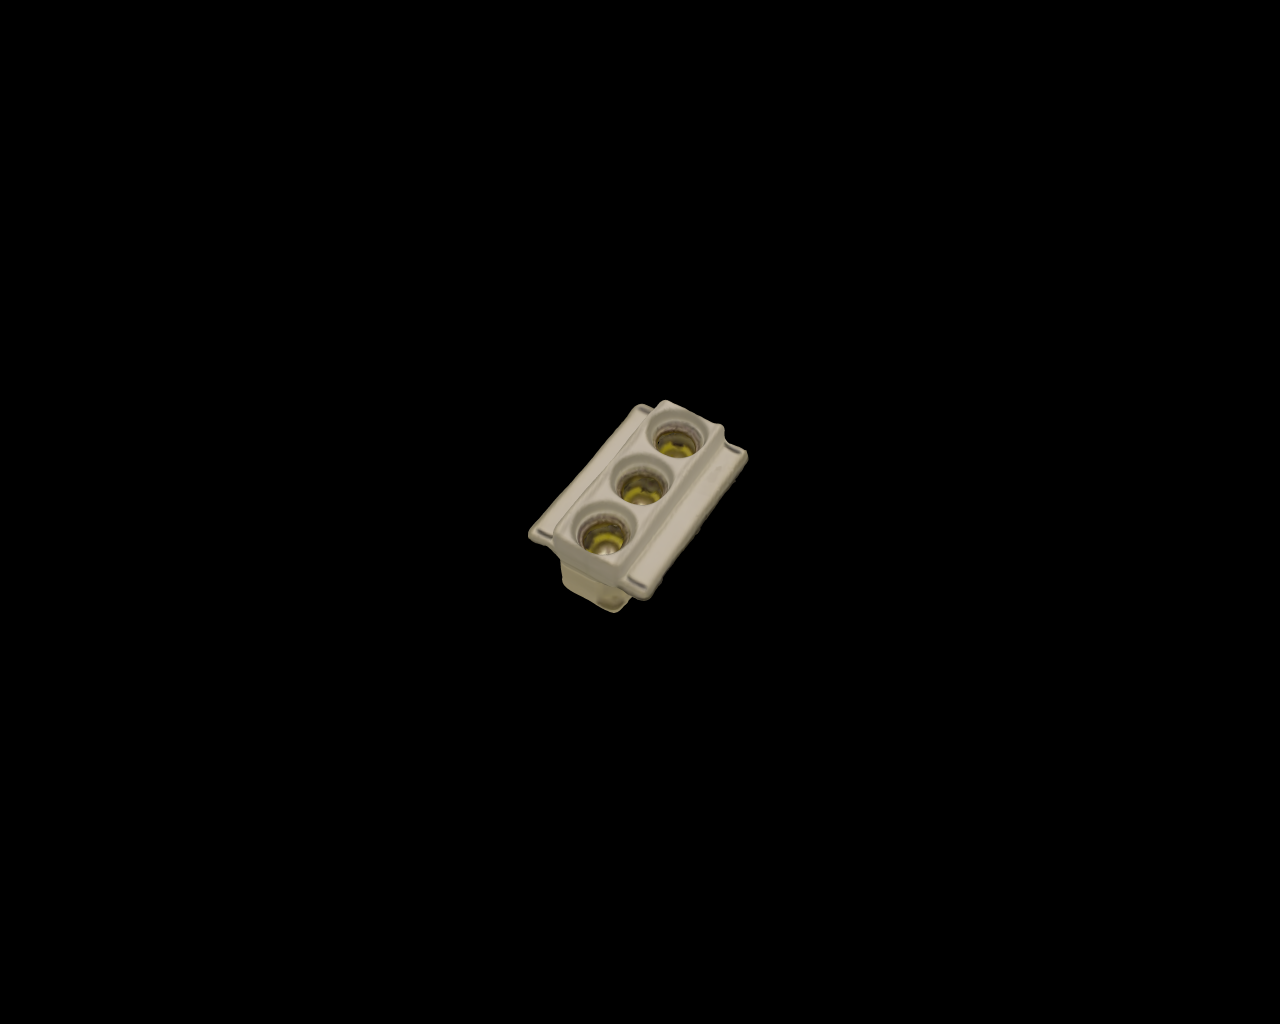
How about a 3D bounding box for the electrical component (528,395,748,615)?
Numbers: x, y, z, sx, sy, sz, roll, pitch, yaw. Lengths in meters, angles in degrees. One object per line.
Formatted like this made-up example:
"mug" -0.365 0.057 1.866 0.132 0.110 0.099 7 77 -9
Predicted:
"electrical component" 0.001 -0.003 0.650 0.079 0.121 0.063 27 -32 18
